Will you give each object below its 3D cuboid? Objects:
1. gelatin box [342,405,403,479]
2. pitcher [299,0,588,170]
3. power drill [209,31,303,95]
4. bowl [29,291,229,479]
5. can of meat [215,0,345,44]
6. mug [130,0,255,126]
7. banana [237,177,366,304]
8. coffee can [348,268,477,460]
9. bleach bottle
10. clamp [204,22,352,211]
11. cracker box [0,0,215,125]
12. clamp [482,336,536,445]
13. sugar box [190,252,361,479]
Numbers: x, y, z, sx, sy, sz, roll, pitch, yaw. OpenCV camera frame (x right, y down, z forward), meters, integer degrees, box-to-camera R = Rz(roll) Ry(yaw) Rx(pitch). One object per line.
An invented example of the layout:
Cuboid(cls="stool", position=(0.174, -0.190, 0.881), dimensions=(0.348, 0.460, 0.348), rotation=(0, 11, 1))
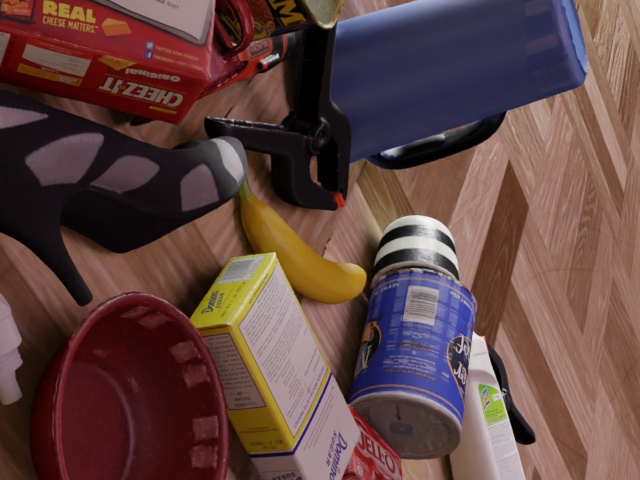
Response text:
Cuboid(cls="gelatin box", position=(0.039, 0.192, 0.897), dimensions=(0.089, 0.030, 0.073), rotation=(49, 23, -34))
Cuboid(cls="pitcher", position=(0.114, -0.153, 0.969), dimensions=(0.149, 0.243, 0.145), rotation=(-9, 86, -68))
Cuboid(cls="power drill", position=(-0.077, -0.220, 0.842), dimensions=(0.184, 0.057, 0.187), rotation=(-43, 117, -57))
Cuboid(cls="bowl", position=(-0.122, 0.115, 0.640), dimensions=(0.161, 0.055, 0.162), rotation=(31, 54, -54))
Cuboid(cls="can of meat", position=(-0.044, -0.191, 0.756), dimensions=(0.102, 0.084, 0.057), rotation=(52, 45, -39))
Cuboid(cls="mug", position=(-0.097, -0.138, 0.720), dimensions=(0.081, 0.117, 0.093), rotation=(63, 35, -17))
Cuboid(cls="banana", position=(-0.010, 0.016, 0.898), dimensions=(0.197, 0.037, 0.069), rotation=(42, 46, -48))
Cuboid(cls="coffee can", position=(0.084, 0.111, 0.960), dimensions=(0.102, 0.103, 0.140), rotation=(53, 38, -38))
Cuboid(cls="bleach bottle", position=(0.169, 0.201, 1.126), dimensions=(0.102, 0.068, 0.251), rotation=(2, 76, -62))
Cuboid(cls="clamp", position=(-0.010, -0.099, 0.879), dimensions=(0.164, 0.036, 0.210), rotation=(-58, 150, -15))
Cuboid(cls="cracker box", position=(-0.143, -0.189, 0.629), dimensions=(0.164, 0.072, 0.213), rotation=(11, 65, -21))
Cuboid(cls="clamp", position=(0.196, 0.194, 1.200), dimensions=(0.171, 0.039, 0.120), rotation=(63, 26, -18))
Cuboid(cls="sugar box", position=(-0.031, 0.106, 0.773), dimensions=(0.176, 0.048, 0.093), rotation=(69, 29, -26))
